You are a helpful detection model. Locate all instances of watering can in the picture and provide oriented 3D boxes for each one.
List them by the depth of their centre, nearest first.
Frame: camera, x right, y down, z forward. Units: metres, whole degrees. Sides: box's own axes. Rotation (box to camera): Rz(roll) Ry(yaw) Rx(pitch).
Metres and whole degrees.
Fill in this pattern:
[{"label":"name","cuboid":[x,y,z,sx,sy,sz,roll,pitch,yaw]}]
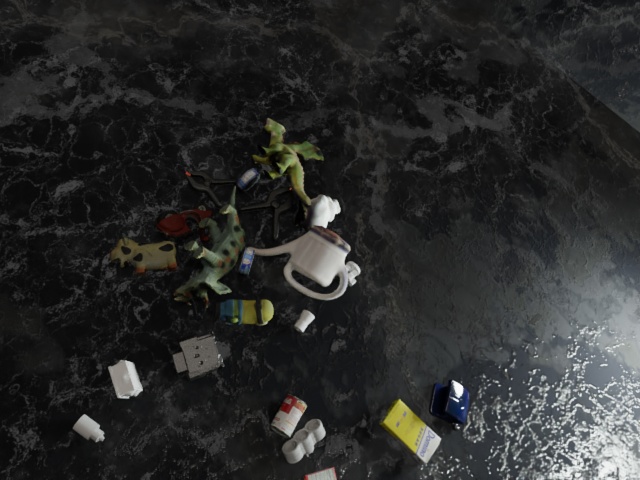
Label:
[{"label":"watering can","cuboid":[-0.049,0.047,1.696,0.348,0.103,0.225,32,84,5]}]

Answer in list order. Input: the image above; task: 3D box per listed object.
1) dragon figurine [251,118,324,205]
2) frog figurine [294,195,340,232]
[{"label":"dragon figurine","cuboid":[-0.089,-0.293,1.845,0.246,0.119,0.415,-28,65,-32]},{"label":"frog figurine","cuboid":[0.005,-0.090,1.789,0.159,0.123,0.136,0,98,-26]}]
